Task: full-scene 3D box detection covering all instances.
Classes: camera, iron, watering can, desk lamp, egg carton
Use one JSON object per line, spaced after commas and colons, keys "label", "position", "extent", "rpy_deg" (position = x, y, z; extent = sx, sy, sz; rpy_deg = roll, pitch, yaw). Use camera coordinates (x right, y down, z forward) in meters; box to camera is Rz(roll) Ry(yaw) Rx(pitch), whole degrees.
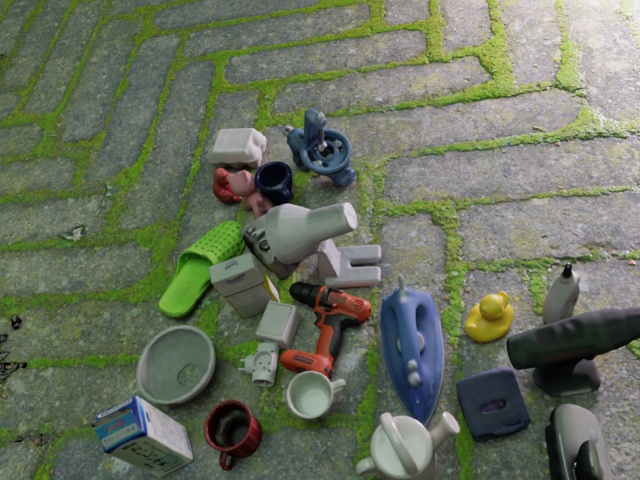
{"label": "camera", "position": [-0.093, -0.011, 1.284], "extent": [0.137, 0.101, 0.142], "rpy_deg": [-40, 55, -13]}
{"label": "iron", "position": [0.167, 0.196, 1.043], "extent": [0.118, 0.142, 0.258], "rpy_deg": [-9, 54, 10]}
{"label": "watering can", "position": [0.138, 0.333, 0.924], "extent": [0.173, 0.194, 0.100], "rpy_deg": [-43, 56, -14]}
{"label": "desk lamp", "position": [0.011, 0.004, 1.174], "extent": [0.203, 0.214, 0.118], "rpy_deg": [-6, 55, 12]}
{"label": "egg carton", "position": [-0.216, -0.238, 1.494], "extent": [0.150, 0.069, 0.107], "rpy_deg": [0, 57, 16]}

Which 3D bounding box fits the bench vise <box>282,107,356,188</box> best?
{"label": "bench vise", "position": [-0.023, -0.227, 1.338], "extent": [0.206, 0.220, 0.121], "rpy_deg": [15, 62, 25]}

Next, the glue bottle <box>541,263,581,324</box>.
{"label": "glue bottle", "position": [0.435, 0.089, 1.021], "extent": [0.078, 0.173, 0.037], "rpy_deg": [-43, 56, -15]}

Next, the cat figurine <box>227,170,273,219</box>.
{"label": "cat figurine", "position": [-0.165, -0.114, 1.364], "extent": [0.067, 0.118, 0.127], "rpy_deg": [-36, 54, -10]}

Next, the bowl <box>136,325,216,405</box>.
{"label": "bowl", "position": [-0.281, 0.263, 1.165], "extent": [0.167, 0.075, 0.167], "rpy_deg": [-7, 55, 11]}

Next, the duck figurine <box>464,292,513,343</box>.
{"label": "duck figurine", "position": [0.317, 0.139, 1.075], "extent": [0.104, 0.086, 0.077], "rpy_deg": [-37, 55, -10]}

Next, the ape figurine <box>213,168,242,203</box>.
{"label": "ape figurine", "position": [-0.236, -0.141, 1.419], "extent": [0.076, 0.092, 0.078], "rpy_deg": [11, 60, 23]}

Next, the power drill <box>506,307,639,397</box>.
{"label": "power drill", "position": [0.423, 0.183, 0.938], "extent": [0.229, 0.209, 0.075], "rpy_deg": [-13, 54, 7]}

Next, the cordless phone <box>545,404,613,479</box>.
{"label": "cordless phone", "position": [0.401, 0.313, 0.870], "extent": [0.094, 0.185, 0.147], "rpy_deg": [-8, 55, 11]}

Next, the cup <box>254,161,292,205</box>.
{"label": "cup", "position": [-0.094, -0.118, 1.362], "extent": [0.092, 0.095, 0.117], "rpy_deg": [-33, 54, -8]}

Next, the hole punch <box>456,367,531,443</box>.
{"label": "hole punch", "position": [0.296, 0.282, 0.979], "extent": [0.108, 0.091, 0.101], "rpy_deg": [-18, 53, 3]}
